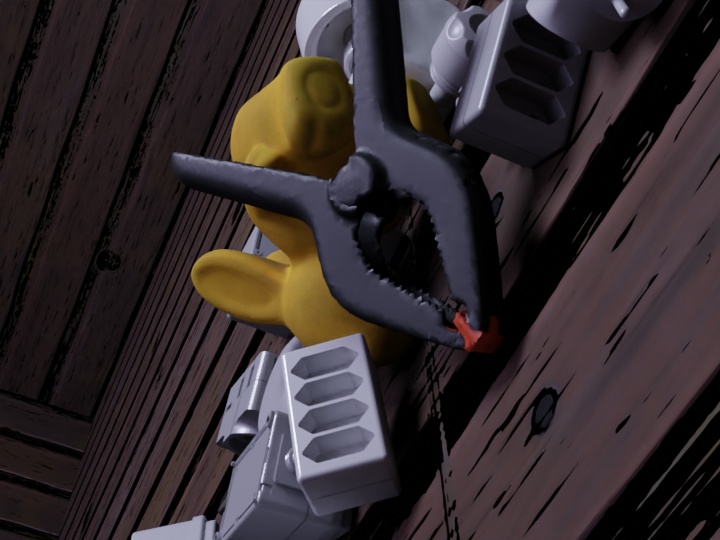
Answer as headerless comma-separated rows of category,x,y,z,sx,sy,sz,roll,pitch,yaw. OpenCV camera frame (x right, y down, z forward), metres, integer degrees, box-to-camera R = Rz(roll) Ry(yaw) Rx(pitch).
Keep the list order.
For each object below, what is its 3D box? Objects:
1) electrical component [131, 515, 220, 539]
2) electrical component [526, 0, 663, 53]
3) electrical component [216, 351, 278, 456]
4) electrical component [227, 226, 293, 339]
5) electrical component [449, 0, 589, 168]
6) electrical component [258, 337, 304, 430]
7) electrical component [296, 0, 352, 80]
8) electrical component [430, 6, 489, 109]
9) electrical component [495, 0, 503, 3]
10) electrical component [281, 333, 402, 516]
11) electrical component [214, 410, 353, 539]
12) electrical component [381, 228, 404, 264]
electrical component,-0.103,0.226,0.650,0.108,0.056,0.108,-97,-5,-63
electrical component,0.112,-0.132,0.467,0.079,0.043,0.077,-91,25,-57
electrical component,-0.070,0.108,0.806,0.089,0.050,0.055,131,156,-55
electrical component,-0.077,0.015,0.946,0.096,0.062,0.061,-83,19,-44
electrical component,0.073,-0.088,0.546,0.077,0.047,0.065,147,141,-69
electrical component,-0.031,0.083,0.690,0.080,0.051,0.080,-159,90,-76
electrical component,0.007,-0.167,0.802,0.060,0.108,0.108,-96,29,-49
electrical component,0.062,-0.124,0.648,0.062,0.043,0.043,123,162,-49
electrical component,0.101,-0.177,0.541,0.095,0.059,0.053,125,161,-45
electrical component,-0.006,0.093,0.581,0.075,0.047,0.083,71,-175,-46
electrical component,-0.039,0.130,0.633,0.096,0.061,0.061,127,159,-49
electrical component,0.000,0.000,0.717,0.044,0.044,0.065,-168,93,-76
